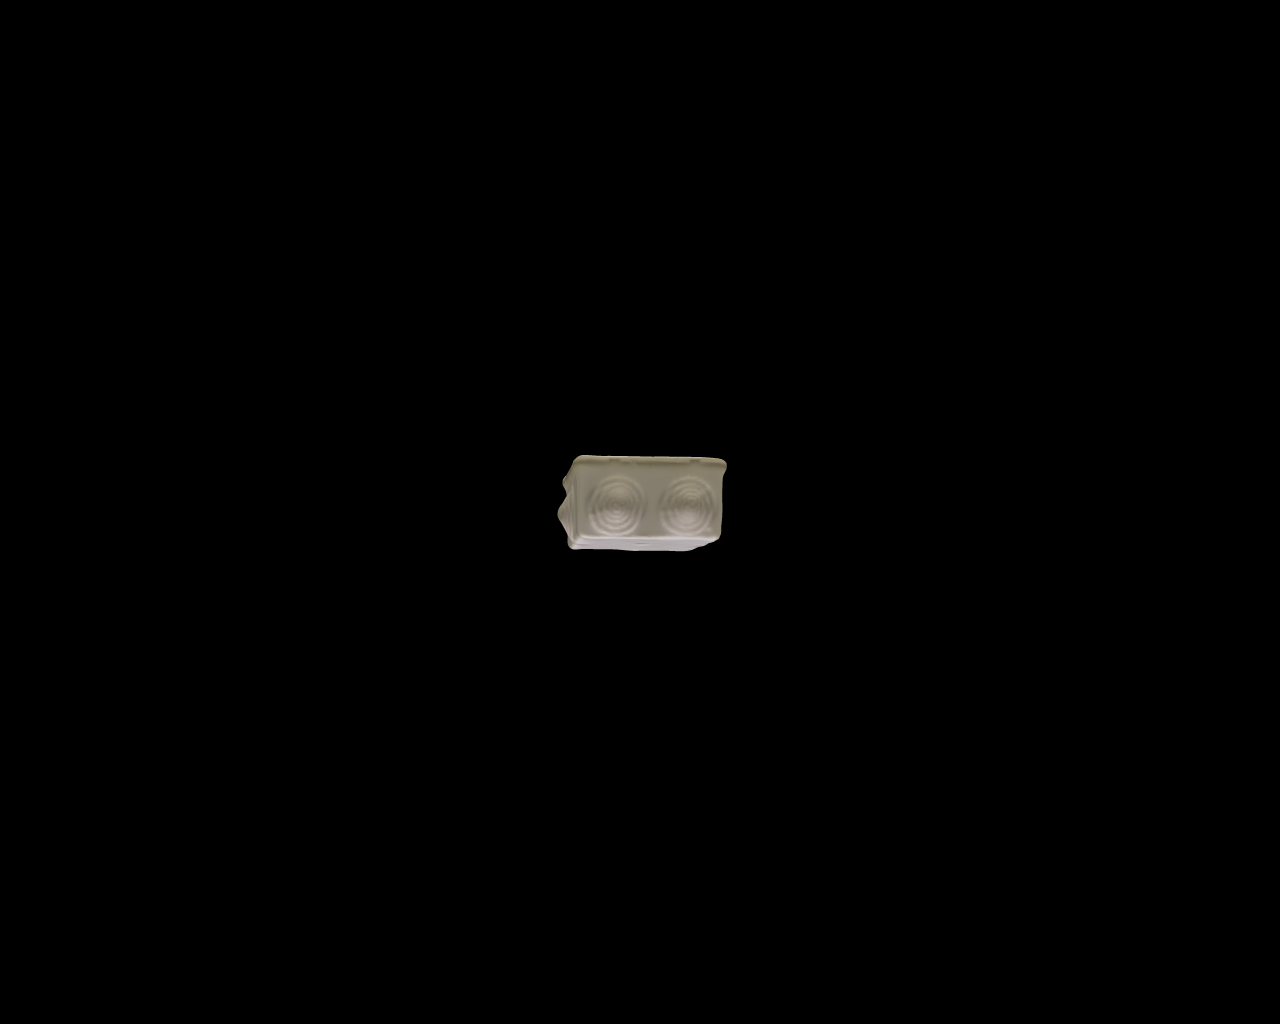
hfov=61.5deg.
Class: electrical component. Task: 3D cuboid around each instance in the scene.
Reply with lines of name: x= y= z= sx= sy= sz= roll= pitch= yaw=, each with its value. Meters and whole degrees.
electrical component: x=0.001 y=-0.003 z=0.650 sx=0.100 sy=0.048 sz=0.099 roll=1 pitch=-7 yaw=-9
